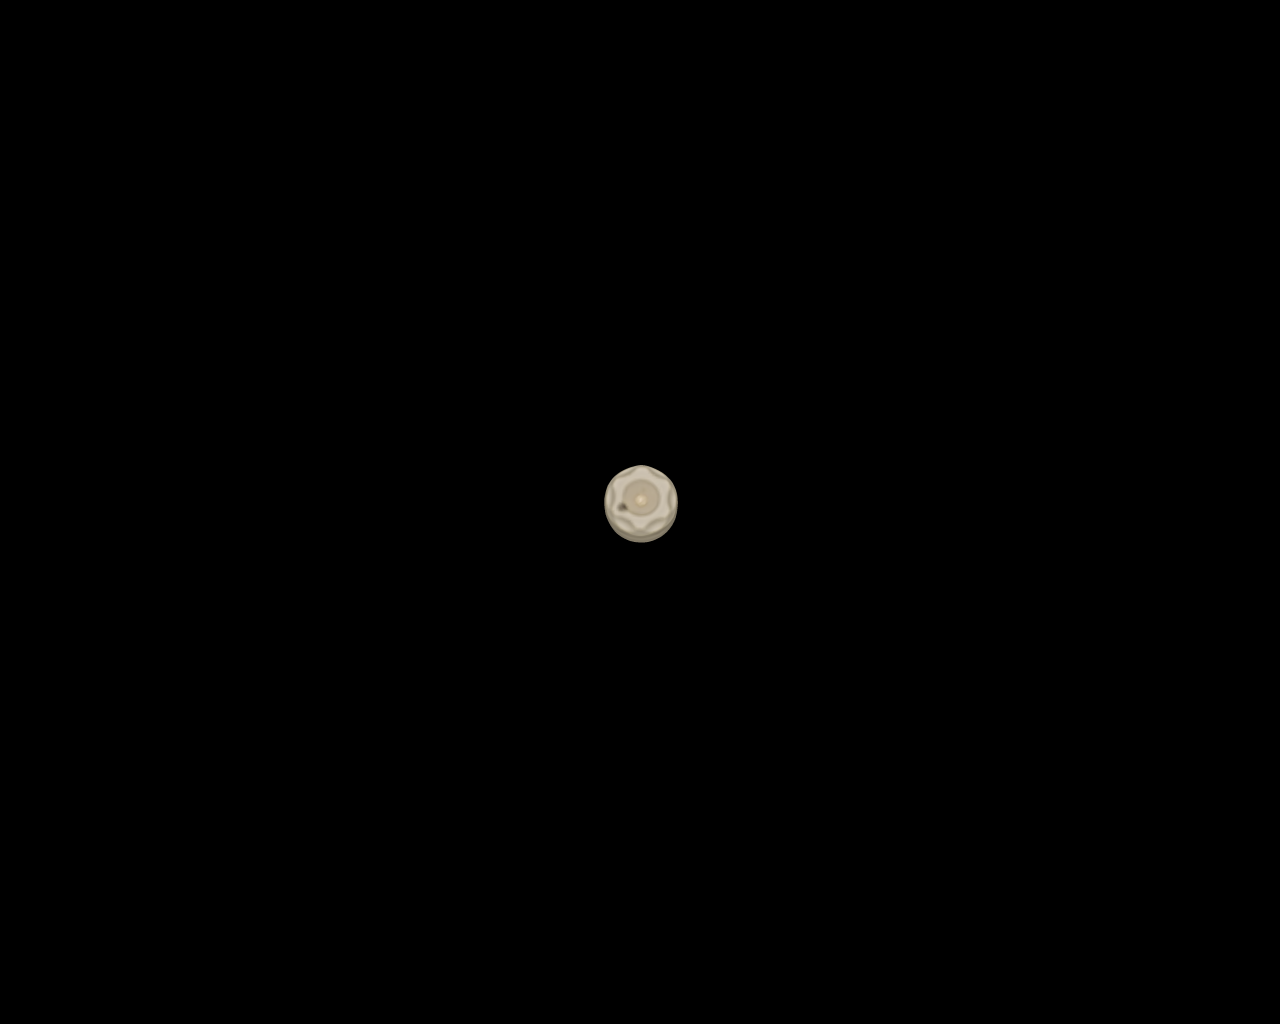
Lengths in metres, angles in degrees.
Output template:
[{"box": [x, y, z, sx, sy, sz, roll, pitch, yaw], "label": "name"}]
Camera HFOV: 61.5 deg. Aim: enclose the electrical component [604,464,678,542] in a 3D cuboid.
[{"box": [0.001, -0.003, 0.650, 0.043, 0.043, 0.062, 0, -12, 0], "label": "electrical component"}]
